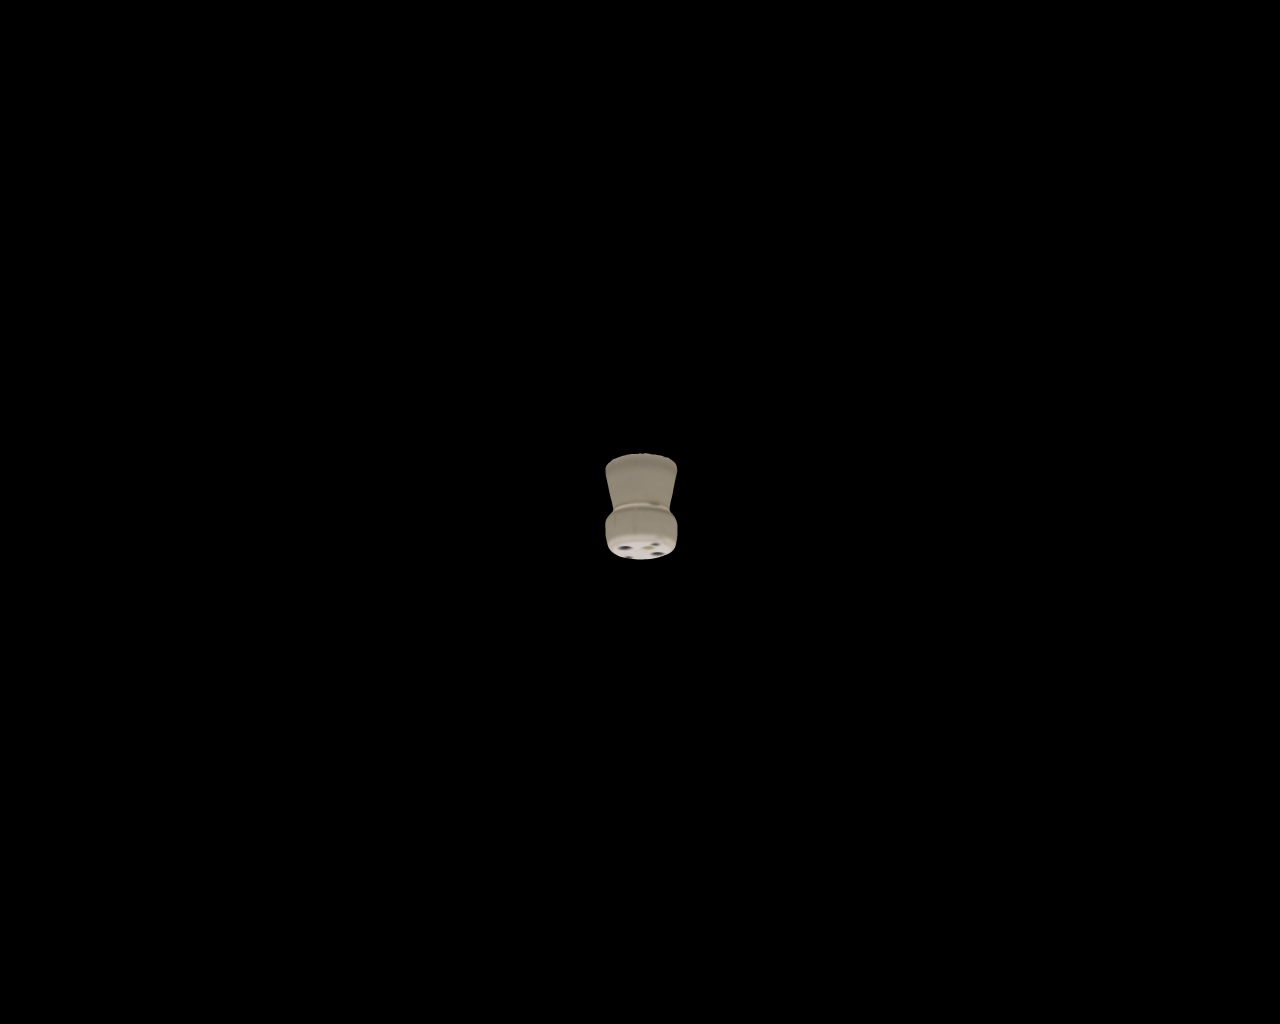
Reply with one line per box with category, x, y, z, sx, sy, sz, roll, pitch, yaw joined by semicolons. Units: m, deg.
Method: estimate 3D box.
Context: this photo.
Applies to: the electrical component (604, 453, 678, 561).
electrical component;0.001;-0.003;0.650;0.045;0.055;0.044;0;-19;0
